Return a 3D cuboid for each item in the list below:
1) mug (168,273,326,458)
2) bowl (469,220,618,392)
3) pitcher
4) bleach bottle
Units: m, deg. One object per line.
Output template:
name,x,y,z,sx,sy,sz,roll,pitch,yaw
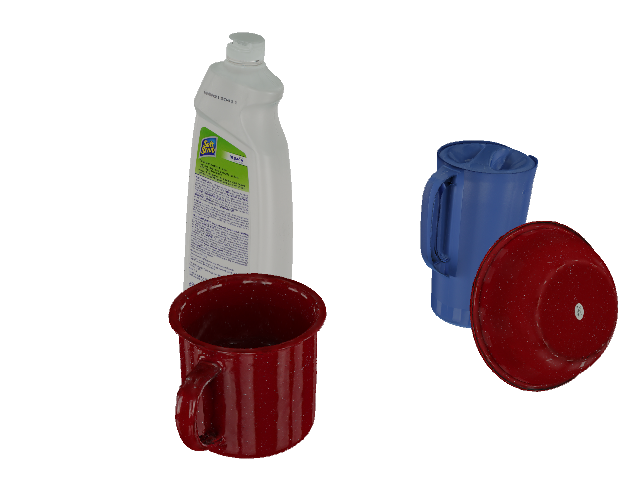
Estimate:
mug,-0.048,0.082,0.636,0.093,0.081,0.117,12,29,22
bowl,0.219,0.063,0.981,0.161,0.162,0.055,0,2,-26
pitcher,0.206,-0.005,1.450,0.149,0.243,0.145,5,23,3
bleach bottle,-0.063,-0.048,0.905,0.103,0.251,0.068,18,28,24
